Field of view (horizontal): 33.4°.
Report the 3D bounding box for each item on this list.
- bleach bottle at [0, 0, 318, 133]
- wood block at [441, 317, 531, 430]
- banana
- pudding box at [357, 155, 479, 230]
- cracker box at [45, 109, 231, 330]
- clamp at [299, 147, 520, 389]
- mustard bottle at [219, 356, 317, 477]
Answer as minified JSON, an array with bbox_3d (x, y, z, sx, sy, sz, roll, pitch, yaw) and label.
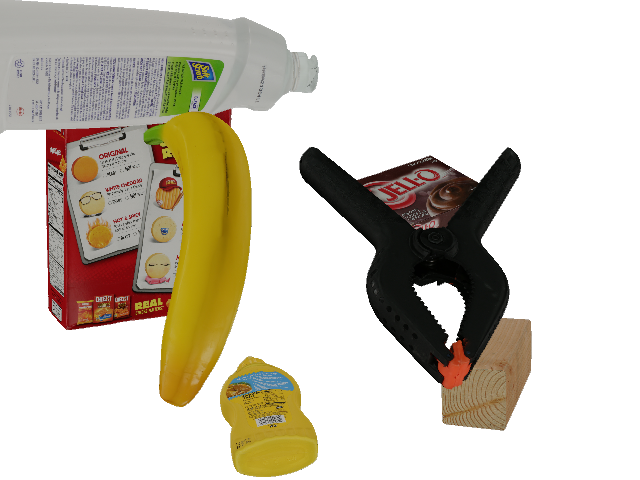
[{"bbox_3d":[-0.128,-0.125,0.805,0.250,0.068,0.103,0,-39,-16],"label":"bleach bottle"},{"bbox_3d":[0.244,0.187,1.544,0.091,0.090,0.205,3,17,20],"label":"wood block"},{"bbox_3d":[-0.064,-0.007,0.574,0.037,0.198,0.070,19,-48,-29],"label":"banana"},{"bbox_3d":[0.093,-0.036,1.009,0.113,0.039,0.090,-18,39,-35],"label":"pudding box"},{"bbox_3d":[-0.174,-0.034,1.014,0.163,0.214,0.072,-7,19,-31],"label":"cracker box"},{"bbox_3d":[0.065,0.006,0.730,0.164,0.210,0.036,4,-43,-2],"label":"clamp"},{"bbox_3d":[-0.068,0.196,1.256,0.096,0.058,0.192,-9,29,-10],"label":"mustard bottle"}]
